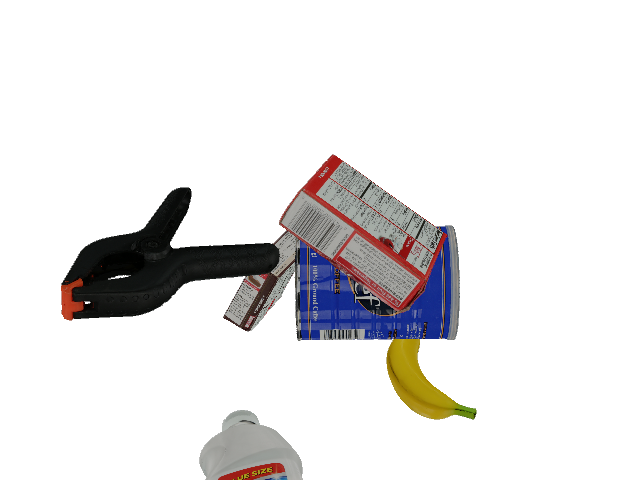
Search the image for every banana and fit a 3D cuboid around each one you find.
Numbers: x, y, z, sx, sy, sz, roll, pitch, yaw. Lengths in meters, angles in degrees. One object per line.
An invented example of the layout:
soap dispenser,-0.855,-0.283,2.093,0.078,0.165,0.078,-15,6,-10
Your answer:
banana,0.112,0.157,1.245,0.069,0.037,0.198,9,22,-21

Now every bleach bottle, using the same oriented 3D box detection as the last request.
bleach bottle,-0.054,0.209,0.742,0.102,0.068,0.251,-7,31,-6

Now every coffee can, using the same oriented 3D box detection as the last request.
coffee can,0.049,0.038,0.954,0.140,0.103,0.103,-1,0,1

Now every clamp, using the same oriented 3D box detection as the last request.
clamp,-0.130,0.009,0.822,0.171,0.039,0.120,-18,36,-34

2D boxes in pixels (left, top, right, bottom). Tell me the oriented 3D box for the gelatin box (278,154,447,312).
gelatin box,0.027,-0.005,0.623,0.089,0.030,0.073,36,25,0

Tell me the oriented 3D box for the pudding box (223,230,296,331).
pudding box,-0.062,0.046,1.262,0.039,0.090,0.113,32,28,5
